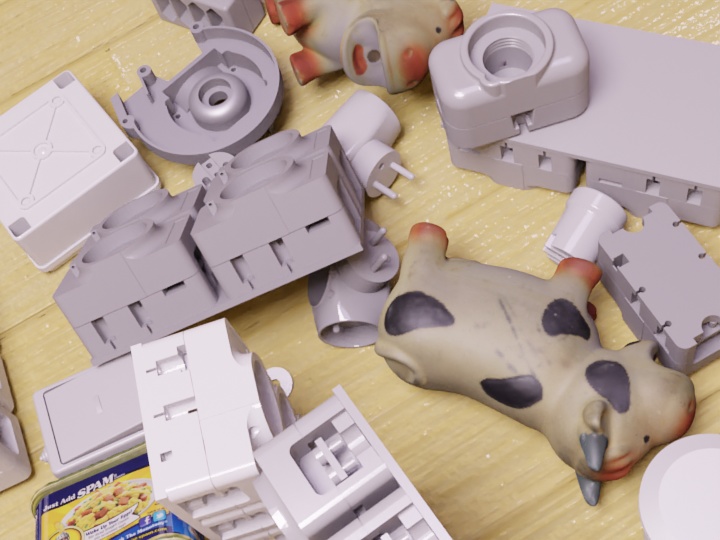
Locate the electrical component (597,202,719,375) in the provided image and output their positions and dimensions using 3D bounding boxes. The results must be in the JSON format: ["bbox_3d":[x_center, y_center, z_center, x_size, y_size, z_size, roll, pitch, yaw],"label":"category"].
[{"bbox_3d":[0.190,0.014,0.661,0.050,0.055,0.089,-29,61,-4],"label":"electrical component"}]

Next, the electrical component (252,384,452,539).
[{"bbox_3d":[0.012,0.148,0.553,0.060,0.186,0.105,-35,62,-7],"label":"electrical component"}]

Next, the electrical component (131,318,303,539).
[{"bbox_3d":[-0.068,0.101,0.615,0.062,0.150,0.089,-18,61,3],"label":"electrical component"}]

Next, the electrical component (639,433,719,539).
[{"bbox_3d":[0.196,0.136,0.600,0.080,0.051,0.080,-5,62,9],"label":"electrical component"}]

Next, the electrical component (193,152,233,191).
[{"bbox_3d":[-0.095,-0.057,0.762,0.040,0.046,0.040,-5,62,9],"label":"electrical component"}]

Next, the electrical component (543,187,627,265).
[{"bbox_3d":[0.146,-0.025,0.701,0.040,0.040,0.046,30,77,23],"label":"electrical component"}]

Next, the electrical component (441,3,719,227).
[{"bbox_3d":[0.163,-0.104,0.726,0.186,0.060,0.105,16,67,19],"label":"electrical component"}]

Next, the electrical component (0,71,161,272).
[{"bbox_3d":[-0.222,-0.073,0.791,0.109,0.056,0.108,-38,62,-9],"label":"electrical component"}]

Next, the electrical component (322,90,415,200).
[{"bbox_3d":[0.002,-0.076,0.754,0.079,0.044,0.077,35,74,25],"label":"electrical component"}]

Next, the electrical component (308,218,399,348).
[{"bbox_3d":[0.000,0.000,0.697,0.044,0.079,0.077,10,60,-21],"label":"electrical component"}]

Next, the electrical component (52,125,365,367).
[{"bbox_3d":[-0.094,-0.022,0.688,0.186,0.060,0.105,-23,22,11],"label":"electrical component"}]

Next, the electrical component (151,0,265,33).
[{"bbox_3d":[-0.114,-0.230,0.856,0.083,0.047,0.075,23,70,21],"label":"electrical component"}]

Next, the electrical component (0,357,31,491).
[{"bbox_3d":[-0.287,0.085,0.718,0.089,0.061,0.150,-25,61,-2],"label":"electrical component"}]

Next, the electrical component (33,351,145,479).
[{"bbox_3d":[-0.164,0.098,0.687,0.096,0.061,0.061,-24,61,-2],"label":"electrical component"}]

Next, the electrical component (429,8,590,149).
[{"bbox_3d":[0.094,-0.123,0.680,0.095,0.059,0.053,-17,61,3],"label":"electrical component"}]
